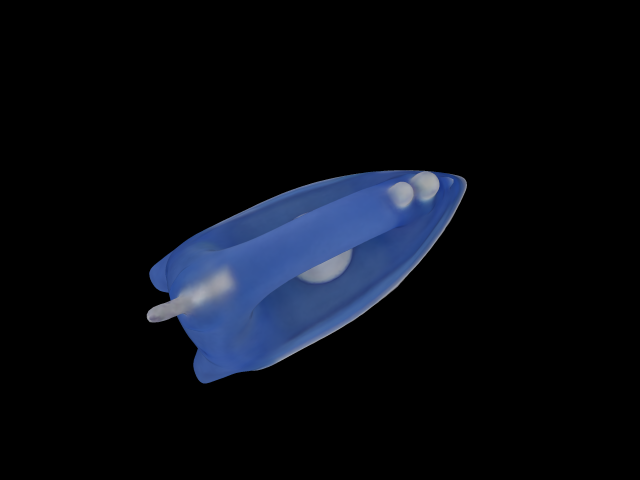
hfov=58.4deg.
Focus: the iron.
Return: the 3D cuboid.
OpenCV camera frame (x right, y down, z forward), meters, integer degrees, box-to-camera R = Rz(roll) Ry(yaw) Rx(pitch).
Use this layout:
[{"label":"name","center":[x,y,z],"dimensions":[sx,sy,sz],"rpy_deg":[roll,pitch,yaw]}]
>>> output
[{"label":"iron","center":[0.004,0.001,0.400],"dimensions":[0.258,0.141,0.118],"rpy_deg":[-28,83,-4]}]
